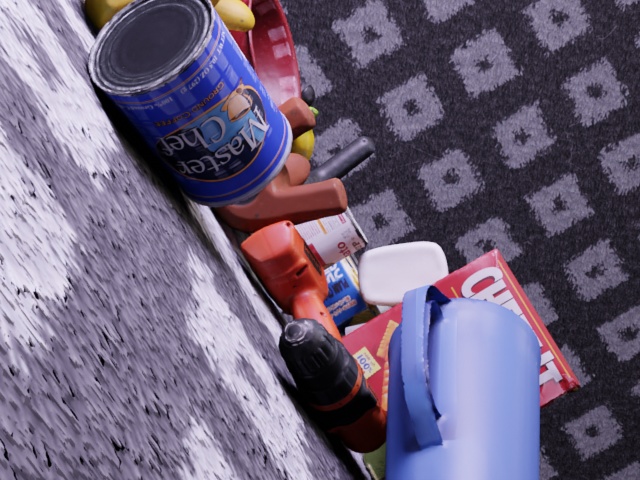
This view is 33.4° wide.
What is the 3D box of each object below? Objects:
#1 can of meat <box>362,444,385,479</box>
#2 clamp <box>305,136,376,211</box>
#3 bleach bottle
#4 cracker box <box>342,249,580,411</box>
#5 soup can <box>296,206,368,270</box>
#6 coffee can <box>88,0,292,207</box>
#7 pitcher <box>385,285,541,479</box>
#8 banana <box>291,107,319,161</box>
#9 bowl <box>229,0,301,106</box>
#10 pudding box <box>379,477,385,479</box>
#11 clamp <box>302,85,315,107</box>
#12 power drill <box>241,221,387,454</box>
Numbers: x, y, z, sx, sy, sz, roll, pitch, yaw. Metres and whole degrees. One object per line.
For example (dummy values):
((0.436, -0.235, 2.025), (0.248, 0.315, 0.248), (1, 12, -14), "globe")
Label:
((0.085, 0.224, 1.001), (0.102, 0.057, 0.084), (60, 6, 17), "can of meat")
((-0.014, -0.045, 1.206), (0.039, 0.171, 0.120), (47, -31, 31), "clamp")
((0.106, 0.046, 1.278), (0.250, 0.102, 0.068), (25, 59, -80), "bleach bottle")
((0.131, 0.133, 1.094), (0.164, 0.214, 0.072), (60, 4, 13), "cracker box")
((-0.008, 0.001, 1.159), (0.068, 0.102, 0.068), (59, 4, -7), "soup can")
((-0.095, -0.106, 0.810), (0.140, 0.103, 0.103), (55, 6, -49), "coffee can")
((0.107, 0.159, 0.837), (0.149, 0.145, 0.242), (20, 35, -6), "pitcher")
((-0.026, -0.108, 1.230), (0.037, 0.069, 0.198), (35, -3, -6), "banana")
((-0.068, -0.179, 1.092), (0.162, 0.055, 0.162), (-8, 90, -75), "bowl")
((0.105, 0.242, 0.903), (0.089, 0.039, 0.113), (-10, 65, -42), "pudding box")
((-0.078, -0.140, 1.418), (0.165, 0.036, 0.210), (26, -43, 25), "clamp")
((-0.010, 0.073, 0.905), (0.184, 0.057, 0.188), (62, 4, -49), "power drill")
